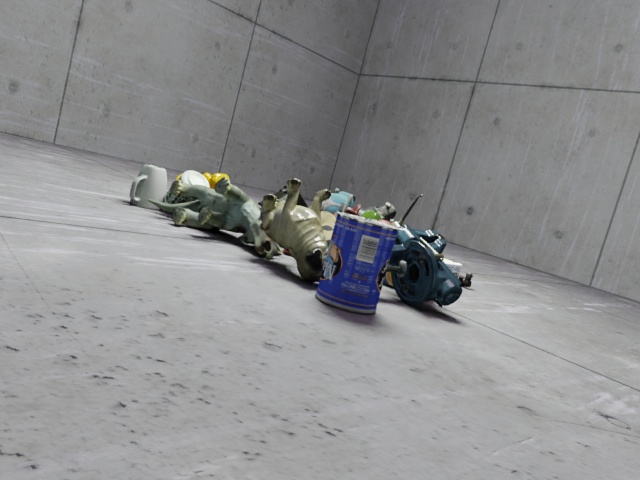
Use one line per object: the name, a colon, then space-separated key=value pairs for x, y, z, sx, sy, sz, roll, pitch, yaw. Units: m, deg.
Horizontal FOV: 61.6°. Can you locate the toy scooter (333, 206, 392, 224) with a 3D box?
toy scooter: x=0.107 y=-0.029 z=1.231 sx=0.184 sy=0.075 sz=0.135 roll=23 pitch=-15 yaw=11

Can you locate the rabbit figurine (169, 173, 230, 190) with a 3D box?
rabbit figurine: x=-0.368 y=-0.144 z=1.571 sx=0.173 sy=0.121 sz=0.163 roll=-14 pitch=31 yaw=-37

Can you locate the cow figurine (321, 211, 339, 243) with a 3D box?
cow figurine: x=0.016 y=0.004 z=1.103 sx=0.085 sy=0.127 sz=0.195 roll=15 pitch=8 yaw=-22

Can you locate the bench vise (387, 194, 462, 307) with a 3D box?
bench vise: x=0.151 y=0.035 z=1.015 sx=0.240 sy=0.128 sz=0.224 roll=0 pitch=51 yaw=-30

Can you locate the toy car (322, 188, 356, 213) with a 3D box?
toy car: x=0.028 y=-0.086 z=1.486 sx=0.103 sy=0.109 sz=0.161 roll=27 pitch=-10 yaw=-6

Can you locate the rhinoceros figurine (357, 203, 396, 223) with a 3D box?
rhinoceros figurine: x=0.146 y=-0.071 z=1.673 sx=0.190 sy=0.073 sz=0.112 roll=-17 pitch=12 yaw=-21

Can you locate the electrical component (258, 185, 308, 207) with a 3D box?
electrical component: x=-0.092 y=-0.073 z=1.489 sx=0.115 sy=0.134 sz=0.058 roll=-32 pitch=26 yaw=-14

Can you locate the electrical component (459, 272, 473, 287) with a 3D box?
electrical component: x=0.369 y=0.097 z=1.471 sx=0.078 sy=0.045 sz=0.102 roll=13 pitch=7 yaw=-30

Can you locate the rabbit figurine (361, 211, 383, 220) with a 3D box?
rabbit figurine: x=0.121 y=-0.005 z=1.481 sx=0.170 sy=0.121 sz=0.159 roll=-3 pitch=-15 yaw=45

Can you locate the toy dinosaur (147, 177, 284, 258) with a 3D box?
toy dinosaur: x=-0.221 y=-0.063 z=1.234 sx=0.405 sy=0.131 sz=0.192 roll=15 pitch=-8 yaw=46

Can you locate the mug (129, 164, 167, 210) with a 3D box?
mug: x=-0.437 y=-0.136 z=1.357 sx=0.081 sy=0.107 sz=0.109 roll=16 pitch=4 yaw=25

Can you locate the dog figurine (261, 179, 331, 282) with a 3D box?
dog figurine: x=-0.048 y=0.006 z=1.013 sx=0.121 sy=0.190 sz=0.172 roll=10 pitch=-30 yaw=-26

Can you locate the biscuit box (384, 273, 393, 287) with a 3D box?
biscuit box: x=0.158 y=0.069 z=1.167 sx=0.203 sy=0.059 sz=0.062 roll=19 pitch=8 yaw=33
